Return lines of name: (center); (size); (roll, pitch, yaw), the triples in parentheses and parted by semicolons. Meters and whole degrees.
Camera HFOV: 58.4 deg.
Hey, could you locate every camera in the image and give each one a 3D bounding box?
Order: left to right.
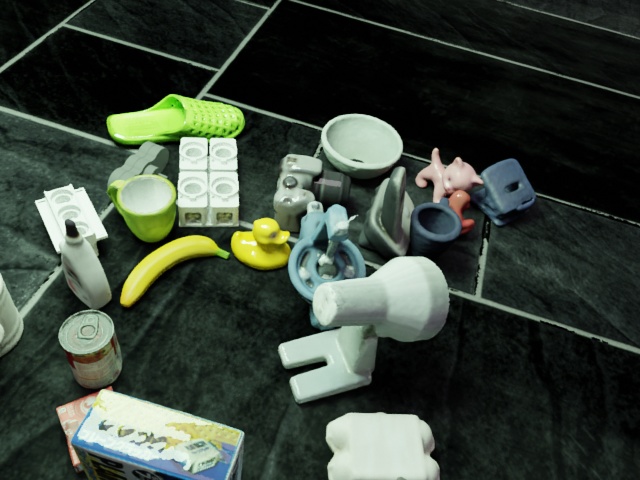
camera: (-0.013, -0.093, 1.059); (0.137, 0.101, 0.143); (8, 48, -4)

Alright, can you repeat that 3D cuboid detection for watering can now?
watering can: (-0.467, 0.079, 0.762); (0.172, 0.194, 0.101); (26, 50, 12)

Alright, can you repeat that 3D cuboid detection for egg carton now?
egg carton: (0.082, 0.287, 0.765); (0.150, 0.069, 0.107); (3, 49, -8)

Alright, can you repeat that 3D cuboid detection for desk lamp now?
desk lamp: (0.058, 0.122, 0.808); (0.204, 0.213, 0.117); (-12, 52, -20)

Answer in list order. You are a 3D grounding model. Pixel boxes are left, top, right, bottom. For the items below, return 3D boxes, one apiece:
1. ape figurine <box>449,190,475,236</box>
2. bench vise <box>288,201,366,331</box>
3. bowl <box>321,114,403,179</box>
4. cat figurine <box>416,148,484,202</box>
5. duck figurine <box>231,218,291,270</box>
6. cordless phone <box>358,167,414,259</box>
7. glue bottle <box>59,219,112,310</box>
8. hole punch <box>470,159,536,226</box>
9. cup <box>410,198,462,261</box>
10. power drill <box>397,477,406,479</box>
ape figurine: (0.257, -0.055, 1.081); (0.076, 0.092, 0.077); (-7, 51, -16)
bench vise: (-0.003, 0.006, 0.894); (0.122, 0.220, 0.207); (-16, 54, -22)
bowl: (0.080, -0.178, 1.168); (0.167, 0.075, 0.167); (5, 49, -6)
cat figurine: (0.256, -0.127, 1.127); (0.067, 0.118, 0.127); (-19, 55, -25)
duck figurine: (-0.098, -0.002, 0.974); (0.104, 0.086, 0.077); (12, 48, 0)
cordless phone: (0.136, -0.071, 1.010); (0.094, 0.185, 0.147); (15, 48, 4)
glue bottle: (-0.352, 0.029, 0.841); (0.078, 0.173, 0.037); (34, 52, 19)
hole punch: (0.372, -0.097, 1.139); (0.109, 0.091, 0.101); (-24, 57, -28)
cup: (0.202, -0.014, 1.033); (0.091, 0.095, 0.118); (21, 49, 9)
power drill: (0.088, 0.389, 0.583); (0.076, 0.208, 0.229); (-3, 50, -13)
